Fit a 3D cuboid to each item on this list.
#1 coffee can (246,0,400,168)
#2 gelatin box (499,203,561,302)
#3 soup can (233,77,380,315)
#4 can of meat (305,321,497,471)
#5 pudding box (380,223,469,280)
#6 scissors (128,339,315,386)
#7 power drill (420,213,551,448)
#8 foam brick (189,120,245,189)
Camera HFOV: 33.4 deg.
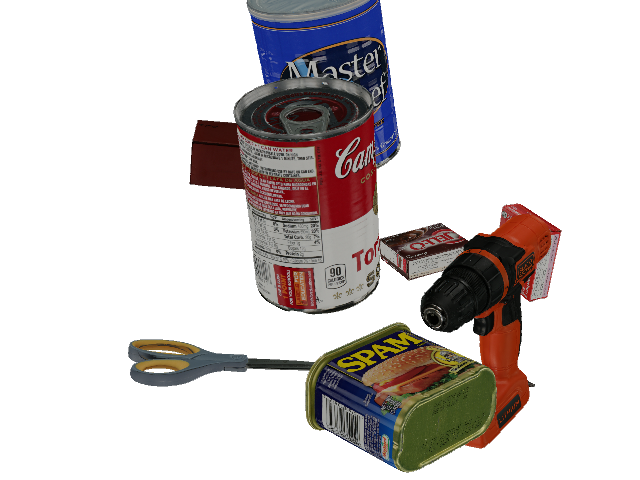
[{"bbox_3d":[0.005,-0.133,0.849,0.103,0.140,0.103,-8,31,5],"label":"coffee can"},{"bbox_3d":[0.231,0.013,1.206,0.030,0.089,0.073,-10,31,-26],"label":"gelatin box"},{"bbox_3d":[-0.005,-0.022,0.537,0.068,0.102,0.068,-3,31,2],"label":"soup can"},{"bbox_3d":[0.055,0.103,0.709,0.101,0.057,0.084,-19,28,-39],"label":"can of meat"},{"bbox_3d":[0.157,0.016,1.599,0.113,0.039,0.090,-17,26,-20],"label":"pudding box"},{"bbox_3d":[-0.091,0.122,1.010,0.202,0.016,0.096,7,17,10],"label":"scissors"},{"bbox_3d":[0.143,0.087,0.940,0.057,0.188,0.184,21,35,32],"label":"power drill"},{"bbox_3d":[-0.094,-0.089,1.110,0.078,0.051,0.053,5,31,-2],"label":"foam brick"}]
